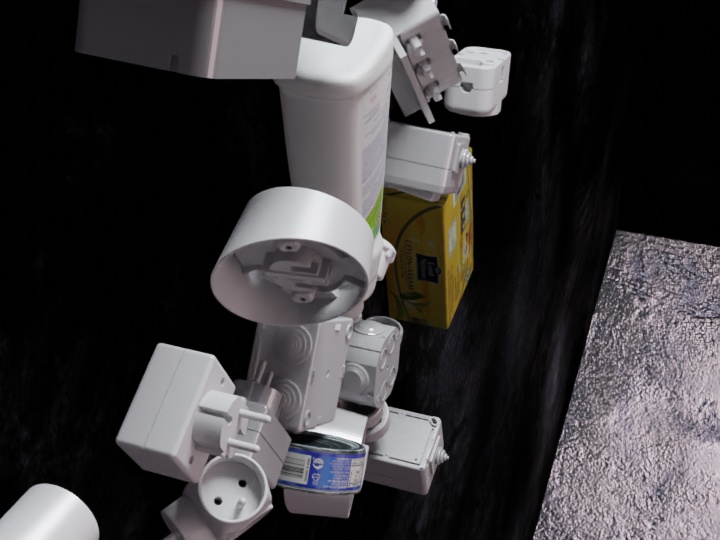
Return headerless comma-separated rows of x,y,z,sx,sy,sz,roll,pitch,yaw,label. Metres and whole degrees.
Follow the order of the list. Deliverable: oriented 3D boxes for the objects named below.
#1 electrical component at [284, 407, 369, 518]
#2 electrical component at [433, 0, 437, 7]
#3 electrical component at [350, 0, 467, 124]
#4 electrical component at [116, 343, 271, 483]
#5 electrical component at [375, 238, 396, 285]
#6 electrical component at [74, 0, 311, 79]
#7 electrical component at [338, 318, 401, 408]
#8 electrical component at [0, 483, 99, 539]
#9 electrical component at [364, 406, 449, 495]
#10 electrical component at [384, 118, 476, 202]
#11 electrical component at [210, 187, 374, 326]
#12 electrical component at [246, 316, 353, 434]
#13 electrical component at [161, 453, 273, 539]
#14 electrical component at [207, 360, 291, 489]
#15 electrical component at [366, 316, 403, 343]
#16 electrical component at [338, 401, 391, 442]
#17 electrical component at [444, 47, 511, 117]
-0.027,0.167,0.942,0.099,0.064,0.099,11,90,-86,electrical component
0.048,-0.225,0.938,0.046,0.040,0.040,77,29,-65,electrical component
0.043,-0.183,0.885,0.078,0.063,0.121,63,5,21,electrical component
-0.091,0.088,0.632,0.047,0.077,0.065,71,35,-58,electrical component
0.000,0.000,0.918,0.062,0.048,0.048,-68,161,-10,electrical component
-0.079,-0.130,0.532,0.113,0.078,0.057,-26,128,-68,electrical component
0.001,0.082,0.958,0.080,0.051,0.080,11,90,-73,electrical component
-0.162,0.141,0.498,0.081,0.043,0.043,-53,149,-54,electrical component
0.043,0.181,1.072,0.061,0.096,0.061,80,27,-48,electrical component
0.052,-0.095,0.933,0.062,0.096,0.061,-15,118,-71,electrical component
-0.041,-0.006,0.704,0.099,0.099,0.064,76,24,-53,electrical component
-0.045,0.073,0.813,0.100,0.048,0.099,6,95,-73,electrical component
-0.099,0.157,0.686,0.079,0.044,0.077,-34,169,-23,electrical component
-0.075,0.100,0.736,0.065,0.047,0.076,68,36,-59,electrical component
0.019,0.073,1.030,0.040,0.040,0.046,-53,155,-54,electrical component
0.004,0.132,1.009,0.055,0.045,0.045,73,33,-57,electrical component
0.128,-0.204,1.176,0.095,0.054,0.059,-47,144,-59,electrical component
